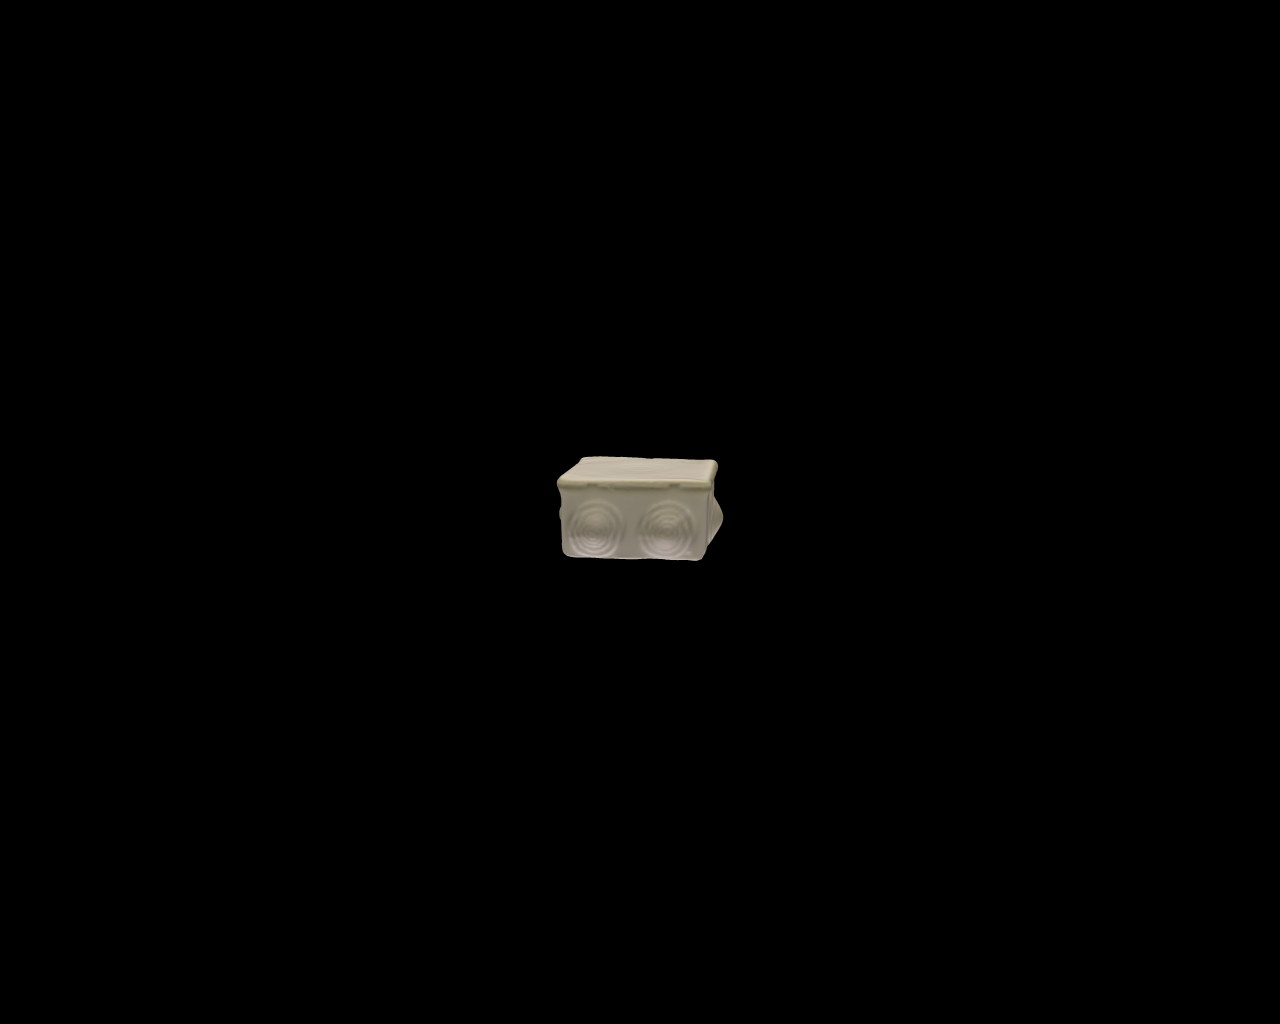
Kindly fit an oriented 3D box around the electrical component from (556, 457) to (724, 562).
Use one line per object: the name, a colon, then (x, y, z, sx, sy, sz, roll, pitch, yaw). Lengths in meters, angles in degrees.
electrical component: (0.001, -0.003, 0.650, 0.100, 0.048, 0.100, 1, 12, 7)
